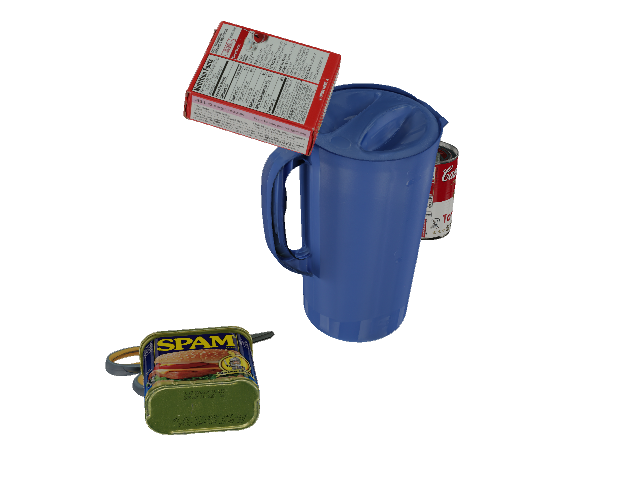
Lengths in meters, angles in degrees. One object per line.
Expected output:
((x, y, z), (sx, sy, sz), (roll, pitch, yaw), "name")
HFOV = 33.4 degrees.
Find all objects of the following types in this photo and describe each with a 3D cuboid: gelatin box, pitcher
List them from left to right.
((-0.038, -0.102, 0.711), (0.089, 0.073, 0.030), (16, -36, 2), "gelatin box")
((0.031, -0.018, 1.036), (0.149, 0.243, 0.145), (12, 39, 11), "pitcher")

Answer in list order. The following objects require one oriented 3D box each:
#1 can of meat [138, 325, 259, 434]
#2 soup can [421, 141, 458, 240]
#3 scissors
((-0.105, 0.122, 0.925), (0.102, 0.057, 0.084), (-3, 27, -9), "can of meat")
((0.124, -0.059, 1.257), (0.068, 0.102, 0.068), (2, 27, -1), "soup can")
((-0.130, 0.133, 1.161), (0.201, 0.016, 0.096), (-4, 28, -22), "scissors")
